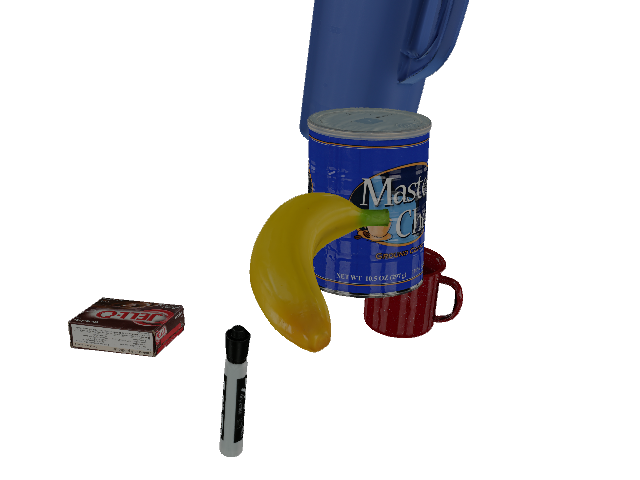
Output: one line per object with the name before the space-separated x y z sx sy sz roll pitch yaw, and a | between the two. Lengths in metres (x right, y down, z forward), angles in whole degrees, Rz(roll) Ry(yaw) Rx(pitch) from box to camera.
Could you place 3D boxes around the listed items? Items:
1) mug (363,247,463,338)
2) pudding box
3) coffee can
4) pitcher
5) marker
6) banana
mug | 0.104 0.060 1.209 0.117 0.081 0.093 10 24 14
pudding box | -0.232 0.103 1.280 0.114 0.039 0.090 3 16 15
coffee can | 0.039 -0.034 0.904 0.103 0.140 0.103 1 18 0
pitcher | 0.058 -0.202 0.996 0.145 0.243 0.149 11 17 3
marker | -0.067 0.117 0.826 0.020 0.121 0.020 4 31 -3
banana | -0.008 0.008 0.644 0.070 0.037 0.197 4 24 13
